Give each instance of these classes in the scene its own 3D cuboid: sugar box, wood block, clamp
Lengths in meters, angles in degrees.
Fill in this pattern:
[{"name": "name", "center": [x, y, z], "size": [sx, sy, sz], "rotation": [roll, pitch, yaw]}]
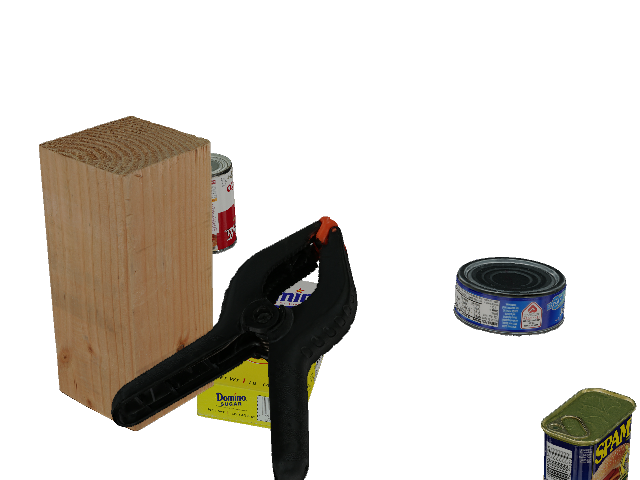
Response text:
[{"name": "sugar box", "center": [-0.044, 0.096, 0.967], "size": [0.093, 0.048, 0.176], "rotation": [9, 34, 7]}, {"name": "wood block", "center": [-0.141, 0.024, 0.799], "size": [0.090, 0.206, 0.090], "rotation": [20, 31, 33]}, {"name": "clamp", "center": [-0.023, 0.061, 0.600], "size": [0.120, 0.171, 0.039], "rotation": [28, -26, 25]}]

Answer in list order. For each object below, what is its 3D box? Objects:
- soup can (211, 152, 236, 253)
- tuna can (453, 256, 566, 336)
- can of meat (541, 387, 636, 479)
[{"name": "soup can", "center": [-0.135, -0.044, 1.254], "size": [0.068, 0.102, 0.068], "rotation": [-1, 28, 0]}, {"name": "tuna can", "center": [0.148, 0.042, 0.831], "size": [0.086, 0.034, 0.086], "rotation": [0, 19, 0]}, {"name": "can of meat", "center": [0.248, 0.197, 0.991], "size": [0.058, 0.084, 0.101], "rotation": [14, 26, 39]}]
